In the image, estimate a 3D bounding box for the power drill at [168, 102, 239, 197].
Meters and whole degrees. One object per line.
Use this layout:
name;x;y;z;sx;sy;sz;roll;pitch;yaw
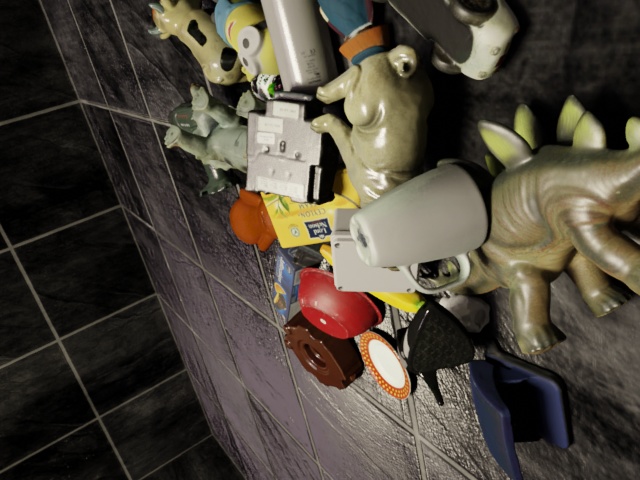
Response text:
power drill;-0.258;-0.202;1.184;0.232;0.086;0.207;2;108;58

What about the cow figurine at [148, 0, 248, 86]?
cow figurine;-0.193;-0.334;0.876;0.195;0.127;0.085;55;150;11

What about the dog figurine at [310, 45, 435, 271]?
dog figurine;0.080;-0.076;0.550;0.172;0.121;0.190;109;143;-72

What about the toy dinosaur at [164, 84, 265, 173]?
toy dinosaur;-0.104;-0.156;0.879;0.405;0.192;0.131;25;95;34

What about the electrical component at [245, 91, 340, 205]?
electrical component;-0.033;-0.119;0.682;0.115;0.058;0.134;15;110;24

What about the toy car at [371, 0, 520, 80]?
toy car;0.102;-0.233;0.507;0.202;0.056;0.073;54;159;21

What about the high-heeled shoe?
high-heeled shoe;0.134;0.114;0.707;0.248;0.086;0.145;78;175;-45

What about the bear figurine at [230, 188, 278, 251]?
bear figurine;-0.074;-0.050;0.934;0.196;0.132;0.120;-12;104;54

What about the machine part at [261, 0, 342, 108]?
machine part;-0.024;-0.256;0.690;0.079;0.079;0.243;21;131;54

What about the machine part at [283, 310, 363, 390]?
machine part;0.002;0.219;1.068;0.180;0.056;0.179;34;147;26

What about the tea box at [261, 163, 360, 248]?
tea box;0.007;-0.052;0.766;0.170;0.068;0.098;-11;105;39

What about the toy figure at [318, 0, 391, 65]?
toy figure;0.043;-0.241;0.605;0.154;0.058;0.064;63;161;-10

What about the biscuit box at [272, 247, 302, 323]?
biscuit box;-0.052;0.083;1.071;0.063;0.059;0.202;50;151;27

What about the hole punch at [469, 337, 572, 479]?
hole punch;0.225;0.208;0.650;0.116;0.092;0.142;20;134;60

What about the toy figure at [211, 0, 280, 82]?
toy figure;-0.098;-0.307;0.780;0.180;0.089;0.082;56;173;36

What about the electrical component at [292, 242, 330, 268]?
electrical component;-0.002;-0.003;0.873;0.048;0.075;0.119;25;153;-1

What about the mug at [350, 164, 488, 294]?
mug;0.086;-0.004;0.487;0.081;0.107;0.109;-169;63;-76

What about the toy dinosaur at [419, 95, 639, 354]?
toy dinosaur;0.194;-0.006;0.501;0.198;0.105;0.471;63;160;19
